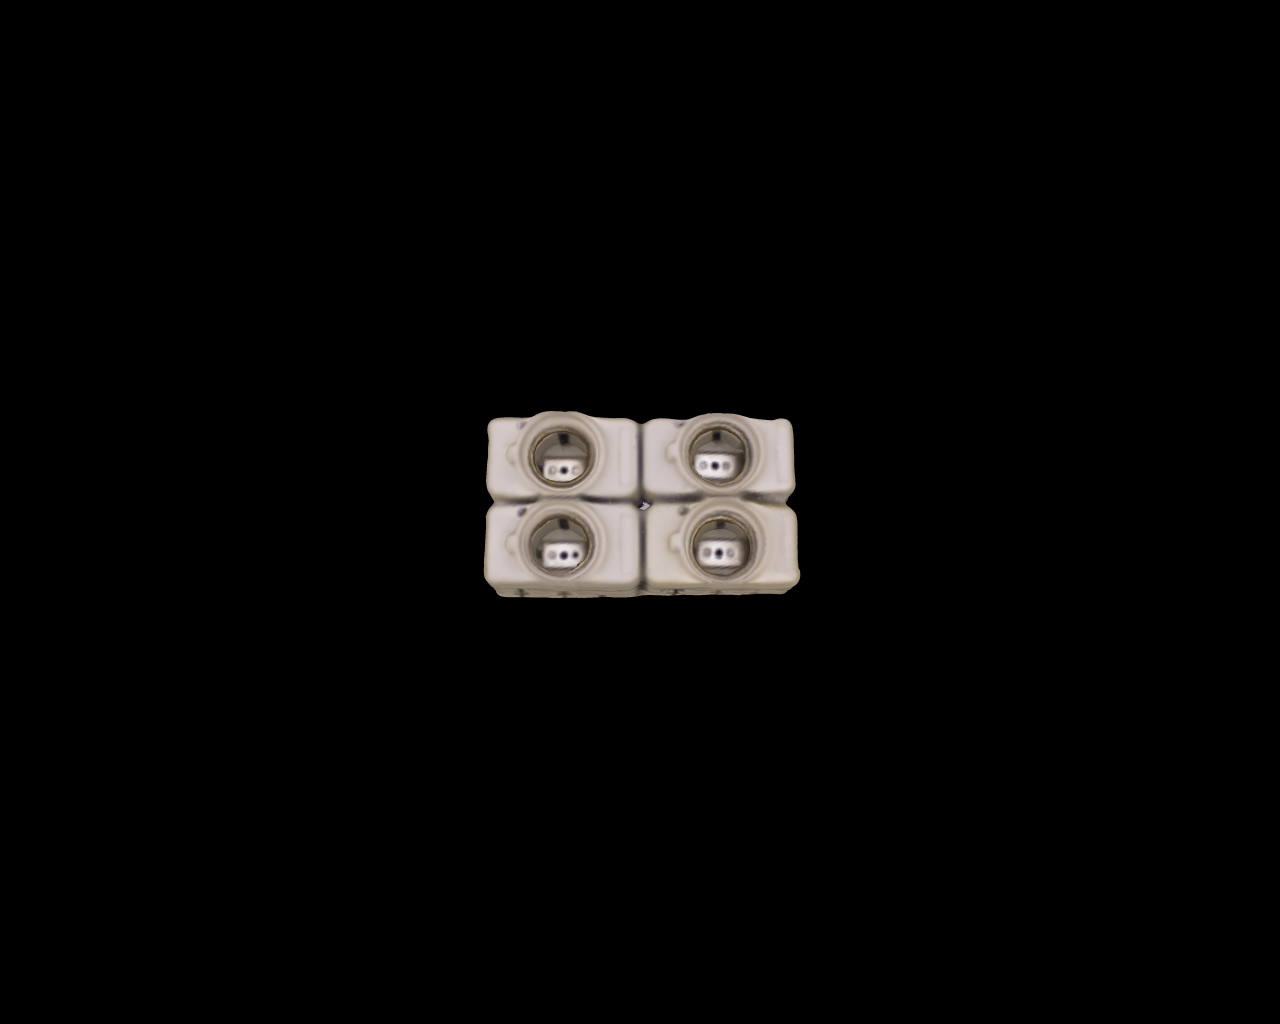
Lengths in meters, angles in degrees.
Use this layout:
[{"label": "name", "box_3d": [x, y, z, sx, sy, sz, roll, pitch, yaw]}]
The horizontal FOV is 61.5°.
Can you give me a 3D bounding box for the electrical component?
[{"label": "electrical component", "box_3d": [0.001, -0.003, 0.650, 0.186, 0.105, 0.060, 0, -13, 0]}]
